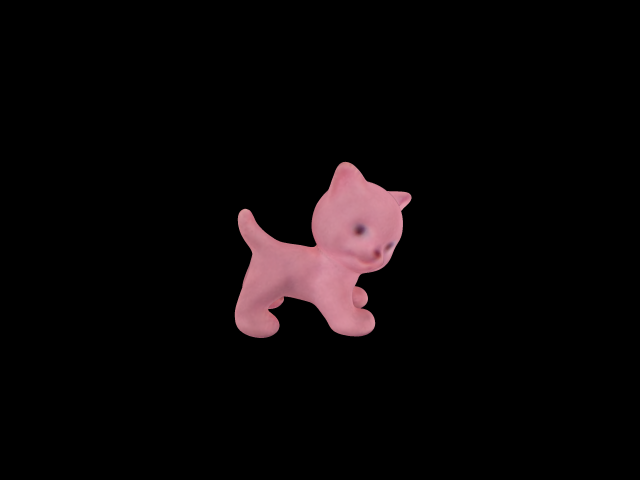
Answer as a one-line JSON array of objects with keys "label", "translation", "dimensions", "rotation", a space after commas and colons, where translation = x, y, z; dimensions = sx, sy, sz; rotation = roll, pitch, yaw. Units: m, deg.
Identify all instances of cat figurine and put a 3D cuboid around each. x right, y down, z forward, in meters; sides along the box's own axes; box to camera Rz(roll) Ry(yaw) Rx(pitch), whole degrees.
[{"label": "cat figurine", "translation": [0.004, 0.001, 0.400], "dimensions": [0.128, 0.118, 0.067], "rotation": [-1, 20, -3]}]
